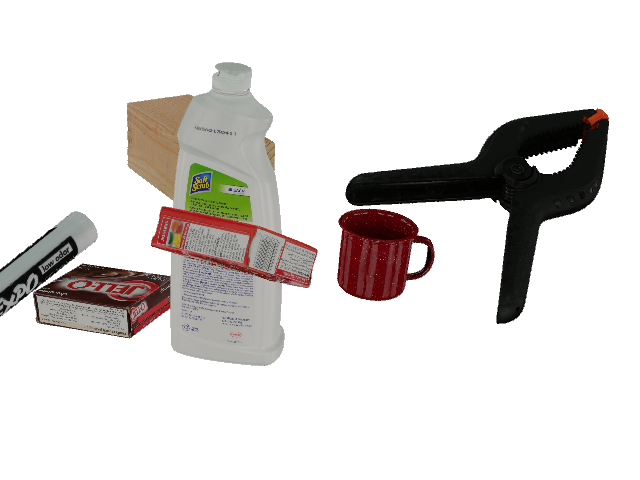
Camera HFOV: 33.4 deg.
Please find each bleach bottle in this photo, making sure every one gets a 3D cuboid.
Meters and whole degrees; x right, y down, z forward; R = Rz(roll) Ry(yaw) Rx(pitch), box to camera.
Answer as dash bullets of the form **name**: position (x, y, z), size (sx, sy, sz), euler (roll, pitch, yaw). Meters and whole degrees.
- **bleach bottle**: position (-0.072, -0.022, 0.892), size (0.102, 0.251, 0.068), euler (7, 23, 3)

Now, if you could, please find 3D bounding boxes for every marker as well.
- **marker**: position (-0.153, 0.025, 0.508), size (0.020, 0.020, 0.121), euler (0, 33, 40)

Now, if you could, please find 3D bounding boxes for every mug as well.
- **mug**: position (0.075, 0.018, 1.251), size (0.117, 0.081, 0.093), euler (3, 25, -8)

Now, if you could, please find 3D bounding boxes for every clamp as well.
- **clamp**: position (0.147, -0.032, 0.789), size (0.209, 0.036, 0.165), euler (-27, 55, -21)

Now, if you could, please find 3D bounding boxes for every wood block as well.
- **wood block**: position (-0.147, -0.100, 1.272), size (0.090, 0.090, 0.206), euler (-12, 28, -32)

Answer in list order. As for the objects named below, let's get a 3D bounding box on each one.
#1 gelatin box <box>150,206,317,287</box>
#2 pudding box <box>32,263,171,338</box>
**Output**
- **gelatin box**: position (-0.054, 0.005, 0.689), size (0.073, 0.030, 0.089), euler (13, -5, 27)
- **pudding box**: position (-0.218, 0.060, 1.082), size (0.114, 0.039, 0.090), euler (5, 19, 21)
